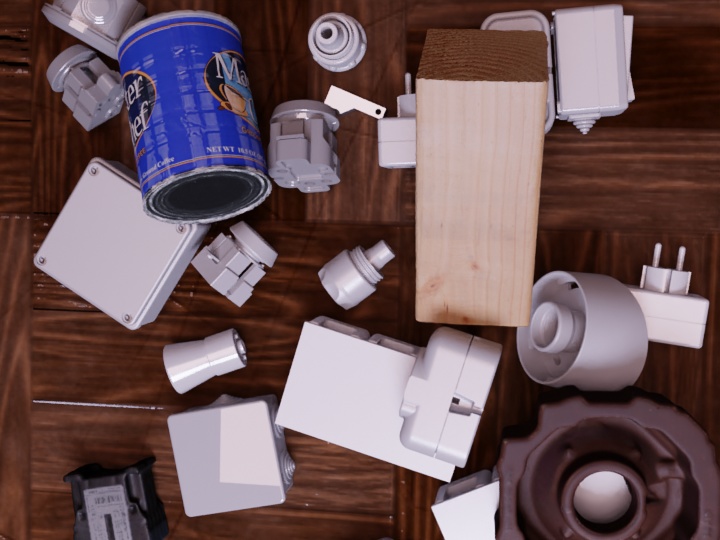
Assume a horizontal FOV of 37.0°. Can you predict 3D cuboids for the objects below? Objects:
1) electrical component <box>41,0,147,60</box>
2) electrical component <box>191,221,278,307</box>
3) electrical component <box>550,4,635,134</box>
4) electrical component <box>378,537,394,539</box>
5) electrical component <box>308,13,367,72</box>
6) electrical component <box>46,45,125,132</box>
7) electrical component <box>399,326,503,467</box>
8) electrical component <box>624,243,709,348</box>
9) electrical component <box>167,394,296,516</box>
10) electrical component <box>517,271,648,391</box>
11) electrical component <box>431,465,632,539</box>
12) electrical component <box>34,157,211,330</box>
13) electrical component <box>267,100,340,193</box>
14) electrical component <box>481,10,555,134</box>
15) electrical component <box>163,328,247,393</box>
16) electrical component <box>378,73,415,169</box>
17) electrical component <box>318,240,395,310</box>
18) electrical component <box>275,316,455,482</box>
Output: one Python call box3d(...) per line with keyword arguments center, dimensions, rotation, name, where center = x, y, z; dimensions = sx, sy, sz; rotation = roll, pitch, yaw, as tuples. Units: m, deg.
box3d(center=(-0.220, -0.214, 0.900), dimensions=(0.080, 0.080, 0.051), rotation=(30, 93, 6), name="electrical component")
box3d(center=(-0.103, -0.008, 0.908), dimensions=(0.055, 0.066, 0.048), rotation=(-47, 51, 0), name="electrical component")
box3d(center=(0.185, -0.156, 0.849), dimensions=(0.061, 0.062, 0.096), rotation=(-3, 93, 9), name="electrical component")
box3d(center=(0.012, 0.263, 0.905), dimensions=(0.078, 0.057, 0.058), rotation=(-23, 90, 10), name="electrical component")
box3d(center=(-0.022, -0.189, 0.879), dimensions=(0.048, 0.062, 0.048), rotation=(1, 94, 9), name="electrical component")
box3d(center=(-0.233, -0.158, 0.917), dimensions=(0.055, 0.066, 0.048), rotation=(47, 54, 4), name="electrical component")
box3d(center=(0.066, 0.094, 0.823), dimensions=(0.059, 0.054, 0.095), rotation=(18, 96, 7), name="electrical component")
box3d(center=(0.242, 0.018, 0.858), dimensions=(0.066, 0.047, 0.076), rotation=(9, 95, 8), name="electrical component")
box3d(center=(-0.109, 0.156, 0.921), dimensions=(0.100, 0.048, 0.099), rotation=(-10, 92, 9), name="electrical component")
box3d(center=(0.172, 0.050, 0.849), dimensions=(0.064, 0.099, 0.099), rotation=(11, 96, -26), name="electrical component")
box3d(center=(0.146, 0.198, 0.877), dimensions=(0.150, 0.062, 0.089), rotation=(-23, 90, 10), name="electrical component")
box3d(center=(-0.203, -0.023, 0.921), dimensions=(0.109, 0.056, 0.108), rotation=(33, 98, 5), name="electrical component")
box3d(center=(-0.046, -0.104, 0.885), dimensions=(0.058, 0.078, 0.057), rotation=(-4, 74, 13), name="electrical component")
box3d(center=(0.126, -0.154, 0.860), dimensions=(0.054, 0.059, 0.095), rotation=(-4, 93, 9), name="electrical component")
box3d(center=(-0.131, 0.075, 0.924), dimensions=(0.065, 0.044, 0.044), rotation=(-19, 91, 5), name="electrical component")
box3d(center=(0.050, -0.123, 0.879), dimensions=(0.066, 0.047, 0.076), rotation=(-1, 93, 9), name="electrical component")
box3d(center=(0.000, 0.000, 0.897), dimensions=(0.062, 0.043, 0.043), rotation=(-38, 87, 8), name="electrical component")
box3d(center=(0.018, 0.104, 0.891), dimensions=(0.150, 0.062, 0.089), rotation=(17, 96, 7), name="electrical component")
